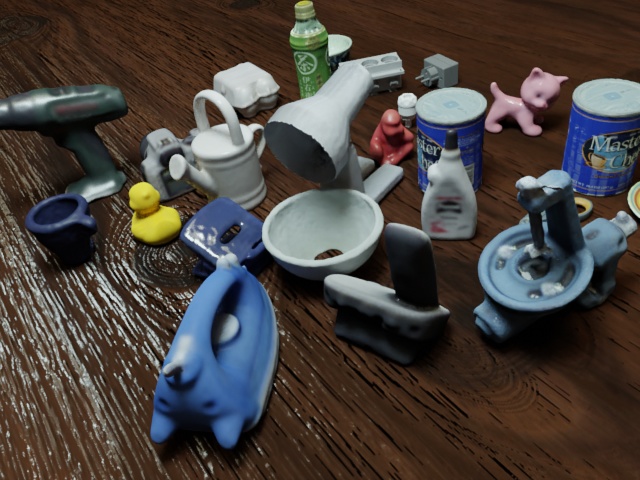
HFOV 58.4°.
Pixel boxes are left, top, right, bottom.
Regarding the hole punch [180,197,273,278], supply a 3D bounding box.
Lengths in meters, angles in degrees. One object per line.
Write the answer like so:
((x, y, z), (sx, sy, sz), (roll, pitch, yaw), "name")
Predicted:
((-0.127, 0.002, 0.814), (0.100, 0.091, 0.109), (17, 47, 28), "hole punch")

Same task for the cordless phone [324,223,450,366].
((0.072, 0.041, 0.655), (0.147, 0.185, 0.094), (15, 46, 27), "cordless phone")

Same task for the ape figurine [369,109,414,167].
((0.120, -0.177, 0.970), (0.077, 0.092, 0.076), (-7, 40, 4), "ape figurine")

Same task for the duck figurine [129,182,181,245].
((-0.268, -0.048, 0.904), (0.078, 0.086, 0.104), (-32, 45, -24), "duck figurine")

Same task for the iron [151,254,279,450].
((-0.116, 0.099, 0.659), (0.118, 0.142, 0.258), (0, 41, 12), "iron")

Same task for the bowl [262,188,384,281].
((0.007, 0.003, 0.798), (0.167, 0.075, 0.167), (-6, 40, 5), "bowl")

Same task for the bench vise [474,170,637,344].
((0.261, -0.004, 0.642), (0.208, 0.220, 0.121), (-36, 47, -27), "bench vise")

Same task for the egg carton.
((-0.158, -0.319, 1.209), (0.107, 0.069, 0.149), (-29, 44, -21), "egg carton")

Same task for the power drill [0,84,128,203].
((-0.429, -0.165, 0.978), (0.230, 0.209, 0.075), (-26, 43, -18), "power drill")

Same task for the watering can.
((-0.155, -0.140, 0.905), (0.100, 0.194, 0.173), (8, 44, 21), "watering can")

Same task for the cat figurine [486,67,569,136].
((0.353, -0.246, 0.983), (0.127, 0.118, 0.067), (8, 44, 20), "cat figurine")

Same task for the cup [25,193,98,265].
((-0.374, -0.008, 0.873), (0.117, 0.095, 0.092), (11, 45, 23), "cup")

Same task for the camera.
((-0.259, -0.157, 1.018), (0.143, 0.101, 0.136), (-27, 43, -19), "camera")

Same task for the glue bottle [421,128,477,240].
((0.176, -0.075, 0.778), (0.078, 0.173, 0.037), (-2, 41, 10), "glue bottle")

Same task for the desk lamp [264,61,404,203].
((0.026, -0.140, 0.853), (0.117, 0.214, 0.204), (21, 49, 31), "desk lamp")
